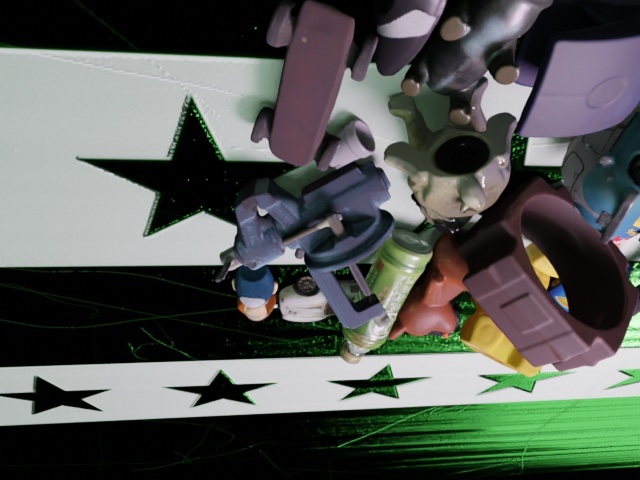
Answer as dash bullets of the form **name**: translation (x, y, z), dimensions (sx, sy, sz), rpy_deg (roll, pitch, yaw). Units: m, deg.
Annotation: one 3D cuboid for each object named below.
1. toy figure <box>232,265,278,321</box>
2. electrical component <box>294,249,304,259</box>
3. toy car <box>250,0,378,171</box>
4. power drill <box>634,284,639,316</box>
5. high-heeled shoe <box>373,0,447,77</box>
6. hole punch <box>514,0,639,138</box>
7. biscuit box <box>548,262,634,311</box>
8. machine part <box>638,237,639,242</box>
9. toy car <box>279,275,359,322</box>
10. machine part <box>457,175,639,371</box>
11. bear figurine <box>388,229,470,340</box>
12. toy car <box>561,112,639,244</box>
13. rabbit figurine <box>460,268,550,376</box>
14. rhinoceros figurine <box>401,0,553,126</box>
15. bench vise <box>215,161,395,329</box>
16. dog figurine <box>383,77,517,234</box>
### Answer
- **toy figure**: translation (-0.100, 0.085, 0.824), dimensions (0.064, 0.058, 0.154), rpy_deg (30, 151, 16)
- **electrical component**: translation (-0.002, -0.002, 0.738), dimensions (0.063, 0.021, 0.094), rpy_deg (5, 145, -14)
- **toy car**: translation (-0.010, -0.136, 0.492), dimensions (0.089, 0.053, 0.202), rpy_deg (24, 151, 0)
- **power drill**: translation (0.505, 0.108, 0.896), dimensions (0.232, 0.086, 0.207), rpy_deg (-13, 157, -47)
- **high-heeled shoe**: translation (0.025, -0.222, 0.380), dimensions (0.145, 0.086, 0.248), rpy_deg (9, 144, -5)
- **hole punch**: translation (0.235, -0.149, 0.471), dimensions (0.116, 0.092, 0.142), rpy_deg (11, 143, 9)
- **biscuit box**: translation (0.402, 0.089, 0.875), dimensions (0.059, 0.063, 0.202), rpy_deg (44, 138, 8)
- **machine part**: translation (0.501, -0.032, 0.684), dimensions (0.179, 0.056, 0.179), rpy_deg (-23, 149, -15)
- **toy car**: translation (0.036, 0.093, 0.851), dimensions (0.202, 0.056, 0.073), rpy_deg (-2, 145, -5)
- **machine part**: translation (0.276, 0.039, 0.652), dimensions (0.201, 0.201, 0.087), rpy_deg (50, 140, 2)
- **bear figurine**: translation (0.187, 0.085, 0.779), dimensions (0.120, 0.132, 0.195), rpy_deg (-27, 145, -46)
- **toy car**: translation (0.322, -0.086, 0.582), dimensions (0.103, 0.161, 0.109), rpy_deg (32, 161, 22)
- **rabbit figurine**: translation (0.302, 0.107, 0.840), dimensions (0.122, 0.173, 0.162), rpy_deg (26, 178, 5)
- **rhinoceros figurine**: translation (0.139, -0.177, 0.431), dimensions (0.073, 0.112, 0.190), rpy_deg (32, 152, -3)
- **bench vise**: translation (0.005, 0.023, 0.649), dimensions (0.224, 0.129, 0.240), rpy_deg (-32, 112, -2)
- **dog figurine**: translation (0.145, -0.048, 0.569), dimensions (0.121, 0.172, 0.190), rpy_deg (-4, 140, 18)
